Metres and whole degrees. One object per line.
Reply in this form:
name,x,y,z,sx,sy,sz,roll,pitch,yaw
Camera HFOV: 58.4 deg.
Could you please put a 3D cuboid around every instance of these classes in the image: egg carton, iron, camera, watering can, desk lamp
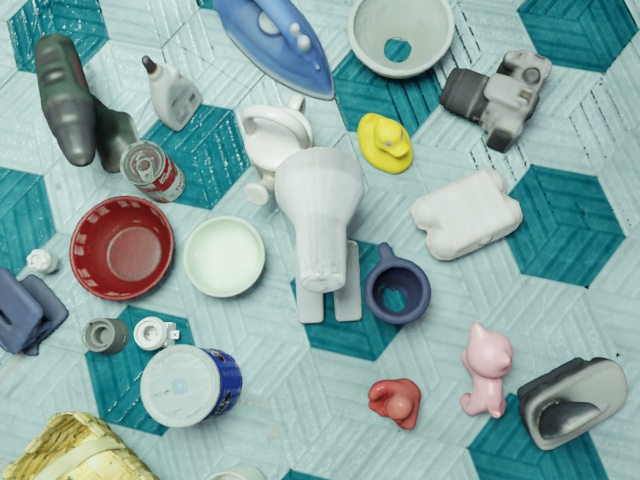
egg carton,0.217,-0.037,0.848,0.150,0.069,0.107,-27,77,-2
iron,-0.066,-0.340,0.900,0.119,0.141,0.258,-41,78,-5
camera,0.262,-0.230,0.871,0.136,0.101,0.143,25,80,9
watering can,-0.058,-0.133,0.826,0.101,0.194,0.173,-3,77,4
desk lamp,0.007,0.003,0.781,0.118,0.213,0.203,-5,77,4

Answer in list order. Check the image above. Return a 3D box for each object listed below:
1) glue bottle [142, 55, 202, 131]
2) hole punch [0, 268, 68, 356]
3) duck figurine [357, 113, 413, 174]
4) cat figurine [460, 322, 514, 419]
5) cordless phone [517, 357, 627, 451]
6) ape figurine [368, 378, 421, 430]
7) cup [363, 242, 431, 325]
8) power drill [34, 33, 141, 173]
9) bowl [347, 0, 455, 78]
glue bottle,-0.233,-0.233,0.872,0.037,0.173,0.078,33,82,11
hole punch,-0.454,0.110,0.854,0.108,0.091,0.101,42,84,12
duck figurine,0.100,-0.158,0.875,0.077,0.086,0.104,-37,77,-4
cat figurine,0.229,0.178,0.775,0.067,0.118,0.128,-1,77,4
cordless phone,0.337,0.209,0.725,0.147,0.185,0.094,-32,77,-3
ape figurine,0.106,0.225,0.786,0.076,0.092,0.078,-29,77,-2
cup,0.104,0.066,0.821,0.091,0.095,0.118,-17,77,1
power drill,-0.341,-0.180,0.850,0.075,0.208,0.229,-25,77,-1
bowl,0.127,-0.325,0.916,0.167,0.075,0.167,-1,77,4
